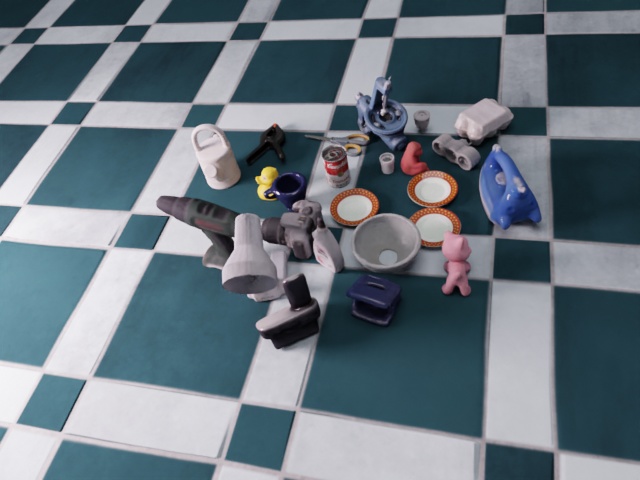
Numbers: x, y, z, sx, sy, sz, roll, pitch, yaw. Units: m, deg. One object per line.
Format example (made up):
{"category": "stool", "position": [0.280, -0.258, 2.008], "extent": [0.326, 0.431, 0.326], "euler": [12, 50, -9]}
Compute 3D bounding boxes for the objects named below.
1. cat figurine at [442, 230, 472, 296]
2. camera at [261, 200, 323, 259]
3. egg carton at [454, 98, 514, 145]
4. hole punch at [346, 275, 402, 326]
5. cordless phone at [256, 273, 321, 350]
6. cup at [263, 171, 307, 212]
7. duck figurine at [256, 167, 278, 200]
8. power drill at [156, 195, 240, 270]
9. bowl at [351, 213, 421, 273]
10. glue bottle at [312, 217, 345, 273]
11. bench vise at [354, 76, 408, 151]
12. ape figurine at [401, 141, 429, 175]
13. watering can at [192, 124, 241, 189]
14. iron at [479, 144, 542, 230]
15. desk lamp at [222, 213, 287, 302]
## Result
{"category": "cat figurine", "position": [0.308, 0.044, 1.291], "extent": [0.067, 0.118, 0.128], "euler": [-1, 51, 11]}
{"category": "camera", "position": [-0.074, -0.038, 1.448], "extent": [0.136, 0.101, 0.143], "euler": [7, 53, 17]}
{"category": "egg carton", "position": [0.457, -0.333, 1.604], "extent": [0.150, 0.069, 0.107], "euler": [-33, 52, -15]}
{"category": "hole punch", "position": [0.121, 0.122, 1.282], "extent": [0.108, 0.091, 0.101], "euler": [15, 56, 23]}
{"category": "cordless phone", "position": [-0.078, 0.142, 1.244], "extent": [0.148, 0.185, 0.094], "euler": [-27, 51, -10]}
{"category": "cup", "position": [-0.086, -0.115, 1.517], "extent": [0.118, 0.095, 0.091], "euler": [-20, 50, -5]}
{"category": "duck figurine", "position": [-0.127, -0.164, 1.572], "extent": [0.104, 0.086, 0.077], "euler": [-15, 50, 0]}
{"category": "power drill", "position": [-0.270, -0.019, 1.401], "extent": [0.229, 0.209, 0.076], "euler": [8, 53, 18]}
{"category": "bowl", "position": [0.159, 0.021, 1.368], "extent": [0.167, 0.075, 0.167], "euler": [-6, 50, 7]}
{"category": "glue bottle", "position": [0.012, 0.005, 1.347], "extent": [0.078, 0.173, 0.037], "euler": [30, 62, 31]}
{"category": "bench vise", "position": [0.153, -0.370, 1.597], "extent": [0.206, 0.220, 0.122], "euler": [29, 62, 30]}
{"category": "ape figurine", "position": [0.254, -0.224, 1.540], "extent": [0.076, 0.092, 0.078], "euler": [-4, 50, 8]}
{"category": "watering can", "position": [-0.291, -0.238, 1.595], "extent": [0.101, 0.194, 0.172], "euler": [-25, 50, -9]}
{"category": "iron", "position": [0.454, -0.154, 1.409], "extent": [0.118, 0.142, 0.258], "euler": [-13, 50, 1]}
{"category": "desk lamp", "position": [-0.148, 0.055, 1.312], "extent": [0.118, 0.214, 0.203], "euler": [-8, 50, 5]}
